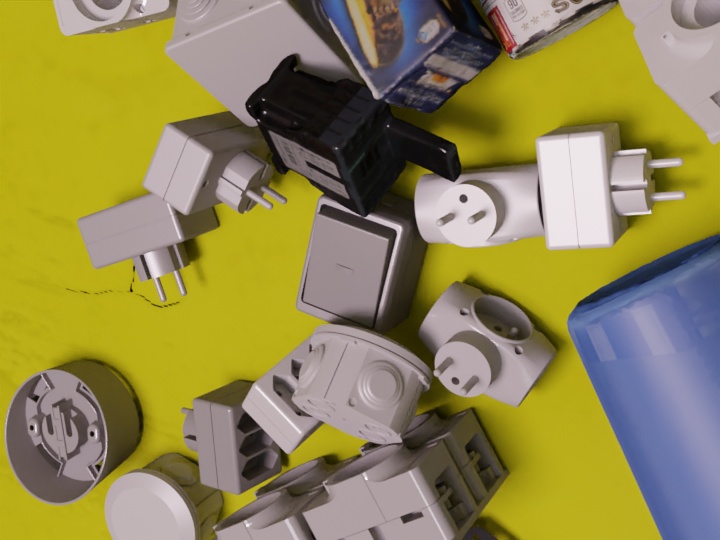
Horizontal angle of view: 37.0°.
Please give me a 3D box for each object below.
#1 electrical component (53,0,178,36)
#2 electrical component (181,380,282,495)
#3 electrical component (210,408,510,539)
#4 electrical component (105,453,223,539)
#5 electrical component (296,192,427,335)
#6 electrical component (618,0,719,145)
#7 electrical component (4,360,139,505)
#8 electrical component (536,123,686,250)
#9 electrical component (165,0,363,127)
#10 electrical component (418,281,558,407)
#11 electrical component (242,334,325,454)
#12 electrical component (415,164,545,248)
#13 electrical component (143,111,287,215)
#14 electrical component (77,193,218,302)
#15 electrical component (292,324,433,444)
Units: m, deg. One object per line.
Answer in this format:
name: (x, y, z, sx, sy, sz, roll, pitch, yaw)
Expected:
electrical component: (-0.164, -0.236, 0.702, 0.089, 0.062, 0.150, -6, 101, 27)
electrical component: (-0.102, 0.116, 0.777, 0.077, 0.047, 0.065, 7, 107, 38)
electrical component: (-0.009, 0.158, 0.710, 0.186, 0.105, 0.060, -27, 91, 28)
electrical component: (-0.148, 0.182, 0.814, 0.080, 0.051, 0.080, 7, 107, 24)
electrical component: (0.000, 0.000, 0.688, 0.062, 0.061, 0.096, 21, 112, 19)
electrical component: (0.217, -0.162, 0.509, 0.186, 0.105, 0.060, -36, 130, 28)
electrical component: (-0.221, 0.121, 0.824, 0.099, 0.064, 0.099, 7, 107, 24)
electrical component: (0.146, -0.049, 0.614, 0.077, 0.047, 0.065, -3, 102, 25)
electrical component: (-0.056, -0.141, 0.659, 0.100, 0.100, 0.048, -15, 57, 28)
electrical component: (0.071, 0.052, 0.658, 0.077, 0.079, 0.044, 36, 125, 13)
electrical component: (-0.043, 0.090, 0.736, 0.047, 0.066, 0.076, 45, 147, 9)
electrical component: (0.069, -0.035, 0.636, 0.077, 0.079, 0.044, -3, 102, 26)
electrical component: (-0.082, -0.062, 0.698, 0.076, 0.083, 0.047, 33, 115, 14)
electrical component: (-0.144, -0.015, 0.760, 0.083, 0.047, 0.075, -16, 96, 28)
electrical component: (0.001, 0.071, 0.668, 0.080, 0.080, 0.051, 15, 69, 21)
